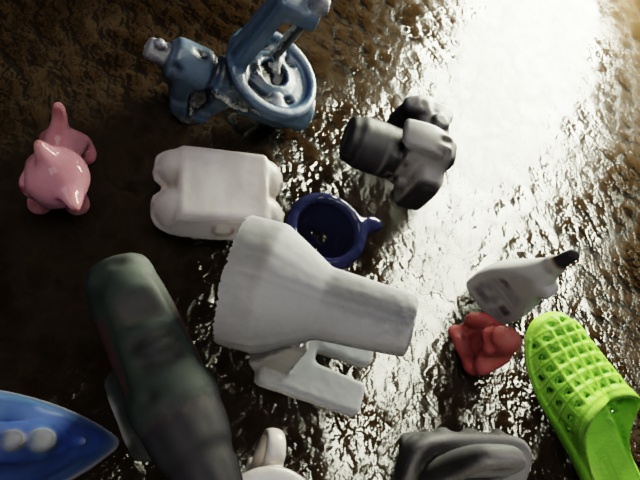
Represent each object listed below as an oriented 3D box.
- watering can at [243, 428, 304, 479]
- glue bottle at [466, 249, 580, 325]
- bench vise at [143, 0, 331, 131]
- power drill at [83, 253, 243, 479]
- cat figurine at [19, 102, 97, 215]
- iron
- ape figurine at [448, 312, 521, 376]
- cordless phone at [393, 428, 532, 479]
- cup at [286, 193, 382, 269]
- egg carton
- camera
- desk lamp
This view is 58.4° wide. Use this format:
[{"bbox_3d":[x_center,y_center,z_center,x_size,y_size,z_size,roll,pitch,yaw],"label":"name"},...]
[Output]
[{"bbox_3d":[-0.045,0.252,0.480,0.101,0.193,0.173,-9,71,-23],"label":"watering can"},{"bbox_3d":[0.248,0.048,0.686,0.037,0.173,0.078,-31,81,-28],"label":"glue bottle"},{"bbox_3d":[-0.083,-0.198,0.644,0.208,0.219,0.121,-10,72,-23],"label":"bench vise"},{"bbox_3d":[-0.135,0.133,0.490,0.076,0.208,0.229,-22,77,-26],"label":"power drill"},{"bbox_3d":[-0.267,-0.078,0.584,0.067,0.117,0.128,2,67,-19],"label":"cat figurine"},{"bbox_3d":[-0.296,0.165,0.455,0.259,0.141,0.118,2,67,-19],"label":"iron"},{"bbox_3d":[0.204,0.124,0.684,0.076,0.092,0.078,28,61,-7],"label":"ape figurine"},{"bbox_3d":[0.166,0.232,0.571,0.148,0.185,0.094,3,67,-18],"label":"cordless phone"},{"bbox_3d":[0.006,0.002,0.662,0.118,0.094,0.091,-11,72,-24],"label":"cup"},{"bbox_3d":[-0.115,-0.049,0.654,0.150,0.069,0.107,3,67,-19],"label":"egg carton"},{"bbox_3d":[0.102,-0.132,0.751,0.137,0.100,0.143,16,63,-13],"label":"camera"},{"bbox_3d":[-0.009,0.079,0.556,0.203,0.213,0.118,21,62,-10],"label":"desk lamp"}]
